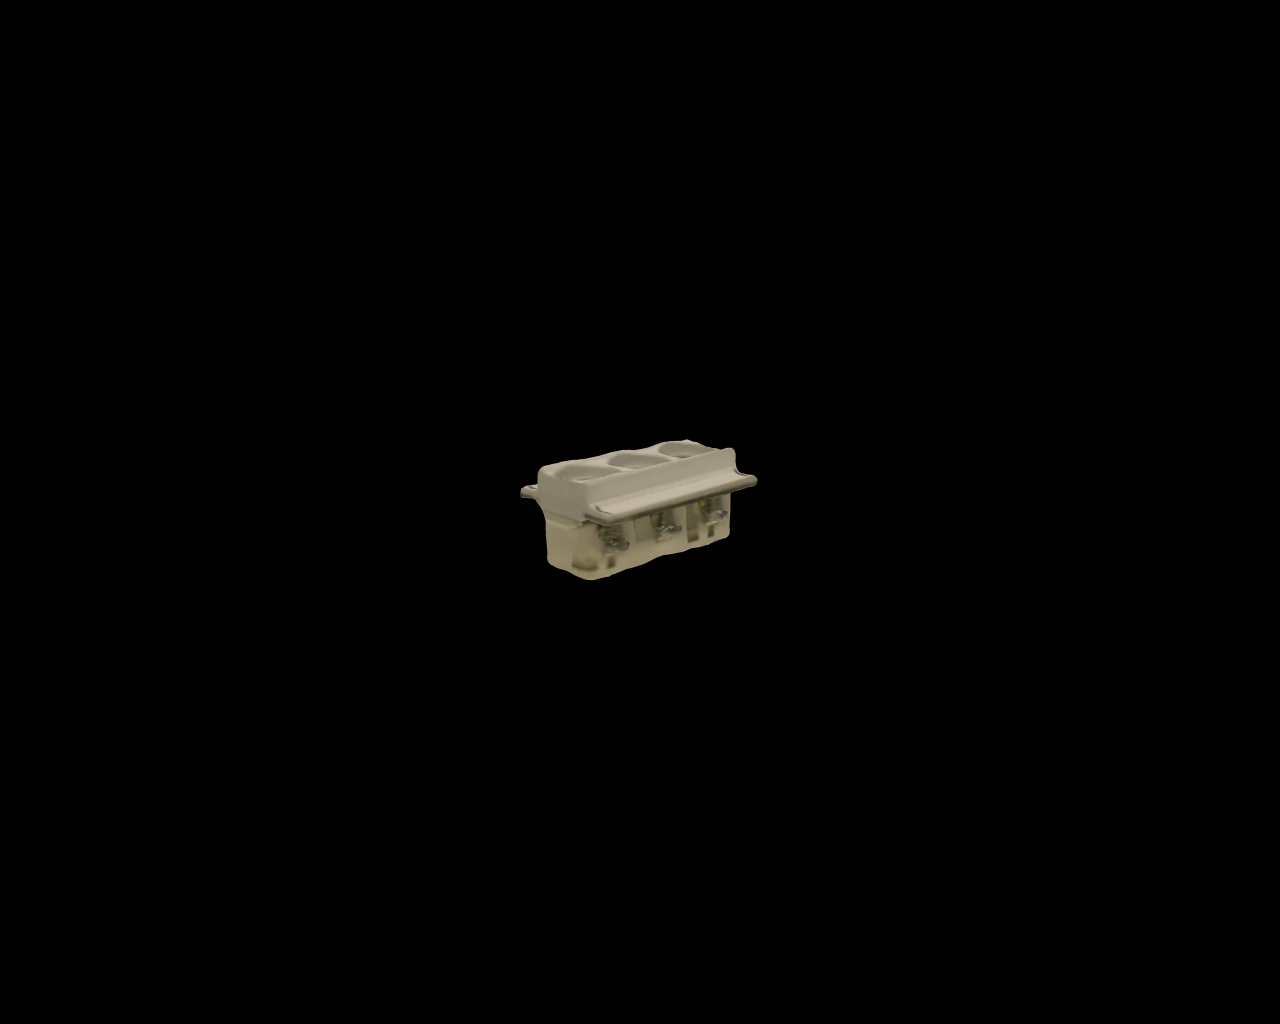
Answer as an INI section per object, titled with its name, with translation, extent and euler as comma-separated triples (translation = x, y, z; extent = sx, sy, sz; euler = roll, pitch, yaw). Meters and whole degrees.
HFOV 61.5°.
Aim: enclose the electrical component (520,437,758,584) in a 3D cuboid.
[electrical component]
translation = 0.001, -0.003, 0.650
extent = 0.121, 0.063, 0.079
euler = -15, 22, -40
